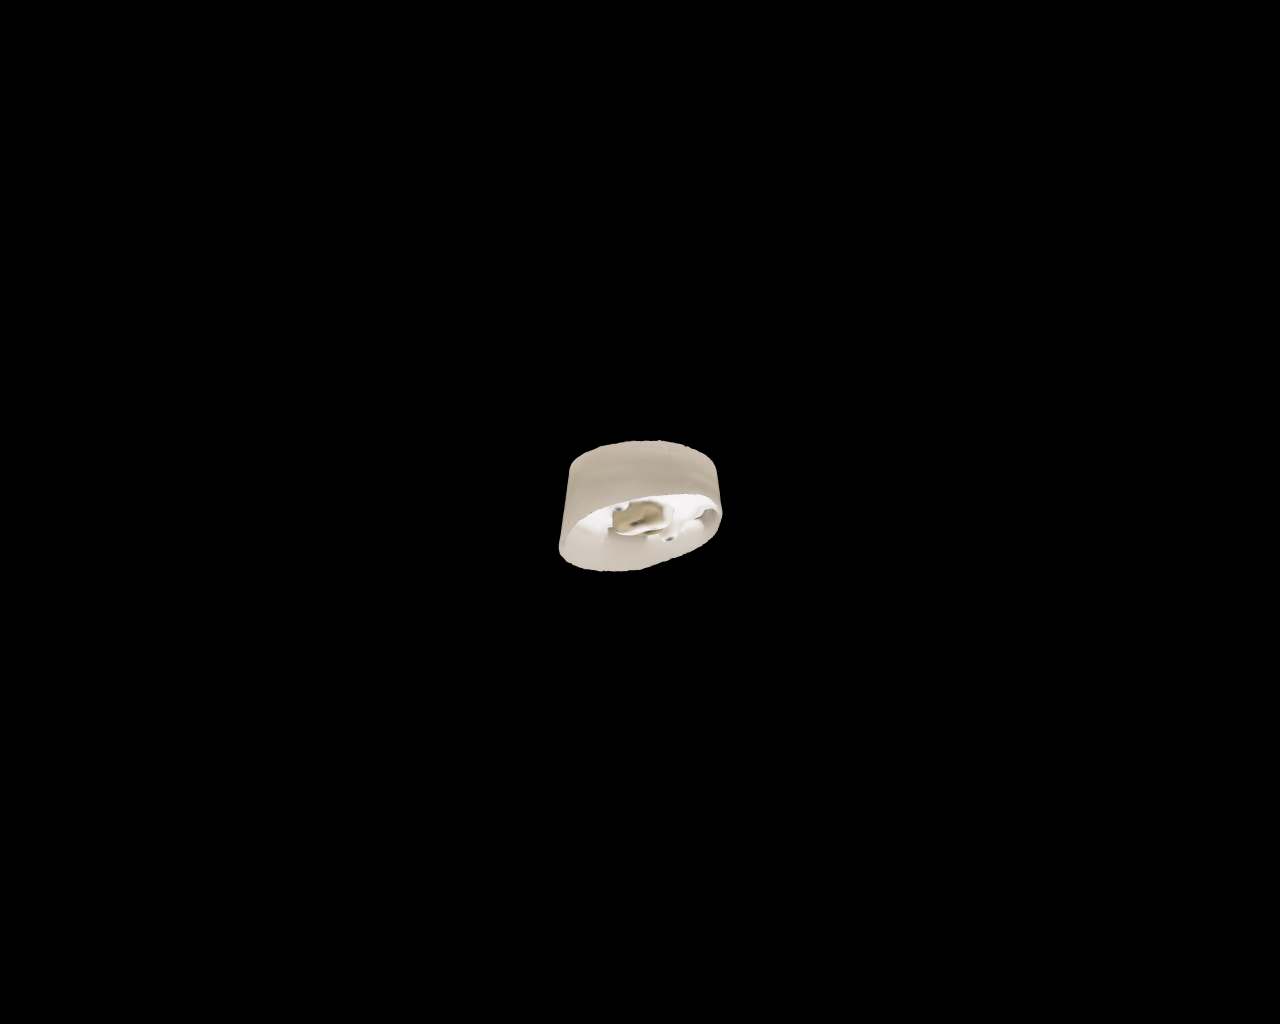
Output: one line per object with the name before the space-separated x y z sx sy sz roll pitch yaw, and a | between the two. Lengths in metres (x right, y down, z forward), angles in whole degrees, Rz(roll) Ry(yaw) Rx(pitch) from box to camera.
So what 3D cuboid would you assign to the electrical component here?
electrical component | 0.001 -0.003 0.650 0.099 0.064 0.099 0 -21 0
